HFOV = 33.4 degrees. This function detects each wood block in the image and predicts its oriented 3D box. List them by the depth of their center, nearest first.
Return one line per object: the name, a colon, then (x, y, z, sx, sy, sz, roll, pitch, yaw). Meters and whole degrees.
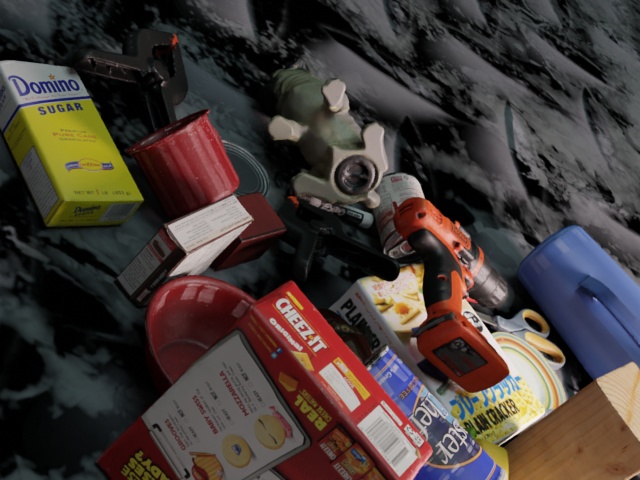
wood block: (0.240, 0.218, 1.044, 0.090, 0.206, 0.090, -10, 60, -50)

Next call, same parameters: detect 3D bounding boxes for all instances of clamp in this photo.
clamp: (-0.007, 0.001, 1.127, 0.120, 0.039, 0.172, 2, 22, -38)
clamp: (-0.181, -0.165, 1.162, 0.164, 0.036, 0.210, 55, 23, -18)

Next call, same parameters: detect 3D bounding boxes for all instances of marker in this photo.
marker: (0.011, -0.039, 1.255, 0.120, 0.020, 0.020, 19, 41, -33)

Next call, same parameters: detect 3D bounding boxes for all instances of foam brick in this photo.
foam brick: (-0.084, -0.009, 1.091, 0.051, 0.053, 0.078, 53, 33, 13)

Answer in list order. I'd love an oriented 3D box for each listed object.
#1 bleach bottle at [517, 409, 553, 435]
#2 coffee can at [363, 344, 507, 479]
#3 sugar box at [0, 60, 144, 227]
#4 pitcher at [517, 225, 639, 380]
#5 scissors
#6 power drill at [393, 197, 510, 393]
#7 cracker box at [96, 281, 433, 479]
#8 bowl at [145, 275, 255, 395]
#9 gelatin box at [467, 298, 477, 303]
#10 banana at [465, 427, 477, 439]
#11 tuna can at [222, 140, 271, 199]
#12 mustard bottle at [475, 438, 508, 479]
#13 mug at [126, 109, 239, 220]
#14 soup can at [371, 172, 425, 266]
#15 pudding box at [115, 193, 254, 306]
bleach bottle: (0.292, 0.307, 1.136, 0.102, 0.068, 0.251, 16, 45, -35)
coffee can: (0.063, 0.168, 0.849, 0.140, 0.103, 0.102, 47, 33, 4)
sugar box: (-0.246, -0.094, 1.017, 0.093, 0.048, 0.176, -3, 56, -48)
pitcher: (0.369, 0.098, 1.381, 0.144, 0.149, 0.243, -19, 64, -43)
scissors: (0.229, 0.096, 1.342, 0.201, 0.016, 0.096, 33, 33, -16)
power drill: (0.147, 0.065, 1.115, 0.184, 0.057, 0.187, 39, 30, -32)
cracker box: (-0.045, 0.160, 0.797, 0.164, 0.214, 0.072, 49, 32, 7)
bowl: (-0.096, 0.111, 0.942, 0.162, 0.055, 0.162, 28, 36, -23)
gelatin box: (0.178, 0.037, 1.327, 0.073, 0.030, 0.089, 15, 34, -35)
banana: (0.049, 0.165, 1.026, 0.197, 0.070, 0.037, 16, 56, -15)
tuna can: (-0.097, -0.066, 1.155, 0.086, 0.034, 0.086, 28, 37, -23)
mustard bottle: (0.133, 0.278, 0.964, 0.058, 0.096, 0.191, 27, 37, -12)
mug: (-0.128, -0.078, 1.065, 0.081, 0.093, 0.117, 63, 29, -14)
soup can: (0.100, -0.025, 1.286, 0.068, 0.069, 0.102, 22, 35, -30)
pudding box: (-0.125, 0.008, 0.993, 0.039, 0.090, 0.113, 48, 34, 5)
